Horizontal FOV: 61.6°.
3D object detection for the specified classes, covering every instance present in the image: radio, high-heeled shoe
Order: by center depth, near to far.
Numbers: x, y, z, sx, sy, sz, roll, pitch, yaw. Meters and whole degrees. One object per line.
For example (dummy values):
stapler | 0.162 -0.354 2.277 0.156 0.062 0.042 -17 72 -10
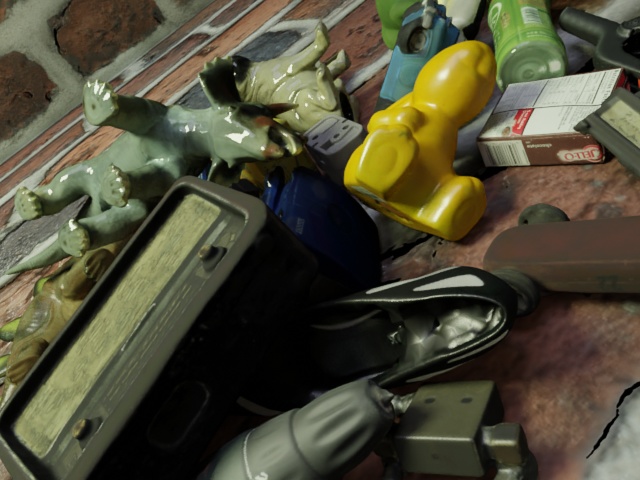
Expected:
high-heeled shoe | 0.005 0.080 0.361 0.249 0.086 0.145 -21 -2 -4
radio | -0.110 0.070 0.371 0.131 0.073 0.229 17 70 46

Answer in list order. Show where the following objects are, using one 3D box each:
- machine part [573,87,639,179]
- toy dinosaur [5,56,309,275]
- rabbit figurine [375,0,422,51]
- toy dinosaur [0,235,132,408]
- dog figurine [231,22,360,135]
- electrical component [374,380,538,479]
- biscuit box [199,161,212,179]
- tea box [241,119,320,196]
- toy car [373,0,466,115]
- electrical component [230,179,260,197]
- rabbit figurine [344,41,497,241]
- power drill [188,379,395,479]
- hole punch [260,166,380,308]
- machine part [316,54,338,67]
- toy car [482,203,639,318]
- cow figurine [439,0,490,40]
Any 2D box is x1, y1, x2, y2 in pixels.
machine part | 0.276 -0.105 0.418 0.139 0.039 0.084 -36 58 -8
toy dinosaur | -0.193 -0.070 0.590 0.405 0.131 0.192 -24 -3 37
rabbit figurine | 0.160 -0.339 0.756 0.121 0.158 0.170 -28 48 -4
toy dinosaur | -0.308 0.075 0.689 0.199 0.105 0.471 -14 34 36
dog figurine | -0.053 -0.185 0.744 0.191 0.121 0.172 -16 62 22
electrical component | 0.077 0.124 0.328 0.102 0.045 0.078 -13 11 27
biscuit box | -0.173 -0.069 0.780 0.063 0.059 0.203 -32 33 6
tea box | -0.083 -0.107 0.712 0.068 0.098 0.170 -45 32 -14
toy car | 0.122 -0.179 0.602 0.103 0.161 0.109 18 38 -1
electrical component | -0.096 -0.041 0.676 0.021 0.063 0.094 -9 32 -31
rabbit figurine | 0.106 -0.099 0.505 0.173 0.122 0.162 -63 6 3
power drill | -0.045 0.201 0.286 0.232 0.086 0.207 -34 38 22
hole punch | -0.001 -0.001 0.496 0.092 0.115 0.142 -13 39 20
machine part | -0.060 -0.210 0.840 0.243 0.079 0.079 -37 33 0
toy car | 0.201 0.012 0.342 0.202 0.053 0.089 -4 33 44
cow figurine | 0.161 -0.260 0.672 0.098 0.167 0.068 -1 22 -21
